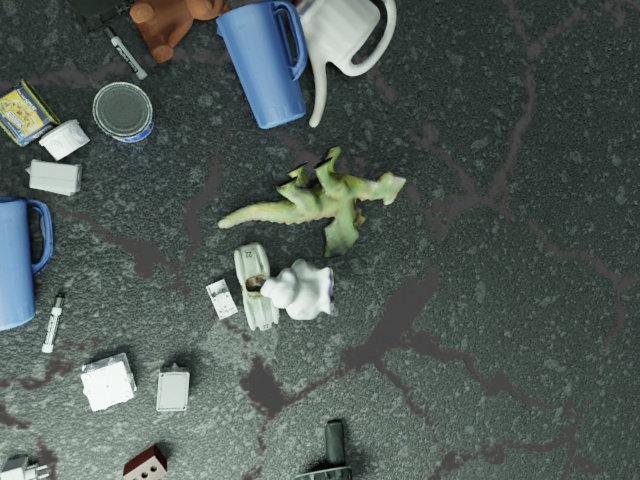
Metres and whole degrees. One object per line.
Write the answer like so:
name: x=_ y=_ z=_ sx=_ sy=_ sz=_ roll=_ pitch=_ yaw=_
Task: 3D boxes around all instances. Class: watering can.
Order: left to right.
watering can: x=0.022 y=-0.436 z=1.116 sx=0.223 sy=0.104 sz=0.349 roll=38 pitch=83 yaw=-16

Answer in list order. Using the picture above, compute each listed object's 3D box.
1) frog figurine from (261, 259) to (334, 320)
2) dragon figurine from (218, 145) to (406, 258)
frog figurine: x=-0.055 y=0.112 z=1.139 sx=0.159 sy=0.125 sz=0.135 roll=-1 pitch=114 yaw=-17
dragon figurine: x=0.004 y=-0.058 z=1.158 sx=0.411 sy=0.124 sz=0.239 roll=-31 pitch=112 yaw=-3
